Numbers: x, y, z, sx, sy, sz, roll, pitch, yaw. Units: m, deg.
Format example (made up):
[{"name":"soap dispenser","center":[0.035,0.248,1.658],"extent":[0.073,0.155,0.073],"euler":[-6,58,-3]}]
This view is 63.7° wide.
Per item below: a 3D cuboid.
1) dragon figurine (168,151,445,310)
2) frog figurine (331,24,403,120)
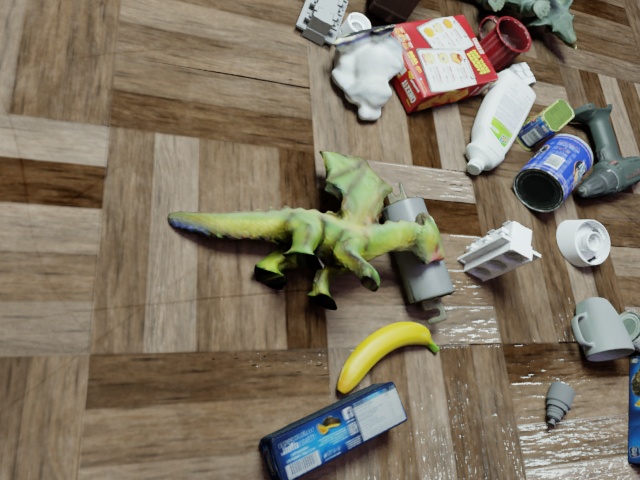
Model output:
[{"name":"dragon figurine","center":[0.002,-0.040,0.799],"extent":[0.410,0.248,0.119],"euler":[24,-34,2]},{"name":"frog figurine","center":[0.093,-0.309,0.963],"extent":[0.138,0.156,0.124],"euler":[-22,26,-15]}]
